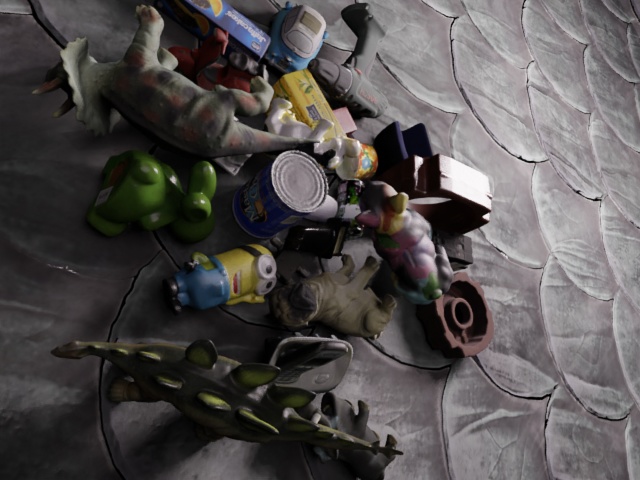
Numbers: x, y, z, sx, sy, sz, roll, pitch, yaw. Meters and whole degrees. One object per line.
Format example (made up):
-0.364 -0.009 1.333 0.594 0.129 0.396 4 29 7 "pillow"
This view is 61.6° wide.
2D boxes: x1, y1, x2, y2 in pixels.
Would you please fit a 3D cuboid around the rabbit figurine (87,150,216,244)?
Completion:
-0.216 -0.060 0.780 0.170 0.159 0.121 33 47 -39 "rabbit figurine"

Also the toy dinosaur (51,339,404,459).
-0.110 0.214 0.709 0.471 0.198 0.105 25 64 -24 "toy dinosaur"

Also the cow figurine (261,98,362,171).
-0.018 -0.156 0.890 0.167 0.068 0.098 24 86 -5 "cow figurine"

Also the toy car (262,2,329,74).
-0.042 -0.396 1.037 0.109 0.103 0.162 33 56 -20 "toy car"

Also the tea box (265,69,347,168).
-0.027 -0.211 0.983 0.068 0.098 0.169 -33 92 -38 "tea box"

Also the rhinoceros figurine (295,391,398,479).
0.036 0.311 0.860 0.190 0.073 0.112 45 65 -16 "rhinoceros figurine"

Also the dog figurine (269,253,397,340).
0.017 0.125 0.897 0.190 0.121 0.172 -28 95 -27 "dog figurine"

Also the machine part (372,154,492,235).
0.206 -0.074 1.028 0.201 0.201 0.087 20 61 -28 "machine part"

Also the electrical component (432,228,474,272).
0.234 0.026 1.066 0.134 0.115 0.058 16 68 -36 "electrical component"

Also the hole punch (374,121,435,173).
0.157 -0.171 1.082 0.092 0.116 0.142 -10 81 -44 "hole punch"

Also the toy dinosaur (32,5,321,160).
-0.202 -0.184 0.764 0.405 0.131 0.192 27 67 -6 "toy dinosaur"

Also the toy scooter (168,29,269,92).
-0.158 -0.289 0.897 0.184 0.135 0.075 17 63 -31 "toy scooter"

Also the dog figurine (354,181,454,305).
0.136 0.001 0.897 0.219 0.108 0.191 40 26 -60 "dog figurine"

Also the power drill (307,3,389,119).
0.068 -0.361 1.068 0.232 0.086 0.207 28 61 -47 "power drill"

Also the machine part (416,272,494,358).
0.276 0.152 1.088 0.179 0.056 0.179 13 67 -32 "machine part"

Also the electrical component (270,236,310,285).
-0.059 0.040 0.915 0.094 0.021 0.063 50 53 -15 "electrical component"

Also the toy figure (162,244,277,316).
-0.148 0.054 0.813 0.180 0.082 0.089 -14 52 -30 "toy figure"

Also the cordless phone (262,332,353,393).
0.005 0.176 0.811 0.146 0.184 0.089 11 63 -31 "cordless phone"

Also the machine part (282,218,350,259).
-0.002 -0.003 0.921 0.139 0.039 0.084 -2 116 -47 "machine part"

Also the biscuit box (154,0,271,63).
-0.188 -0.388 0.957 0.202 0.063 0.059 32 59 -21 "biscuit box"
